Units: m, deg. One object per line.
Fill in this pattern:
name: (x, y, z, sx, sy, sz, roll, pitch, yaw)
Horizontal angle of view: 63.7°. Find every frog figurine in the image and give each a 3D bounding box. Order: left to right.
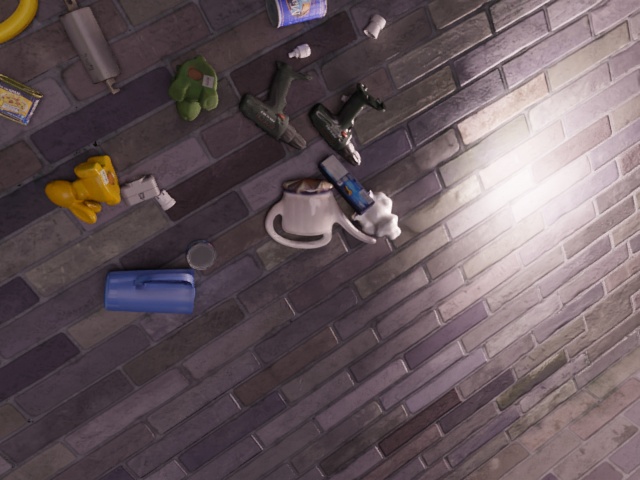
frog figurine: (0.192, -0.074, 1.653, 0.159, 0.139, 0.122, 34, 168, -4)

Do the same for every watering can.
watering can: (0.005, -0.080, 1.583, 0.105, 0.348, 0.221, -100, 11, -70)
